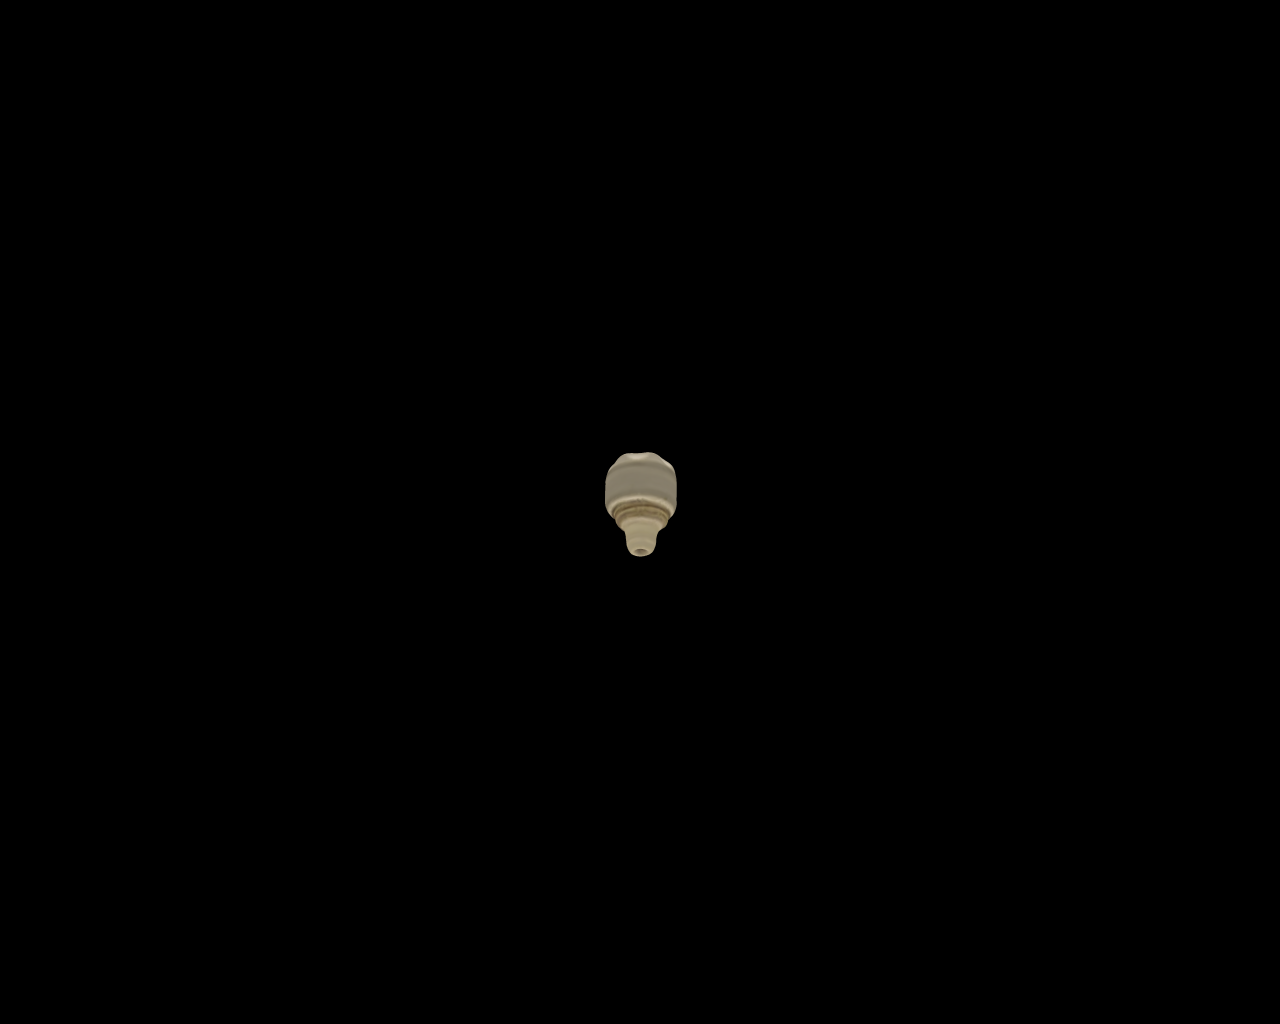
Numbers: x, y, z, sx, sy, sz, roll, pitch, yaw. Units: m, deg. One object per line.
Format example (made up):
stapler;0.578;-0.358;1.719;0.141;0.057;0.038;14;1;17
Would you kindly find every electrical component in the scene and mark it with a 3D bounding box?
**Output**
electrical component;0.001;-0.003;0.650;0.043;0.062;0.043;0;-27;0
